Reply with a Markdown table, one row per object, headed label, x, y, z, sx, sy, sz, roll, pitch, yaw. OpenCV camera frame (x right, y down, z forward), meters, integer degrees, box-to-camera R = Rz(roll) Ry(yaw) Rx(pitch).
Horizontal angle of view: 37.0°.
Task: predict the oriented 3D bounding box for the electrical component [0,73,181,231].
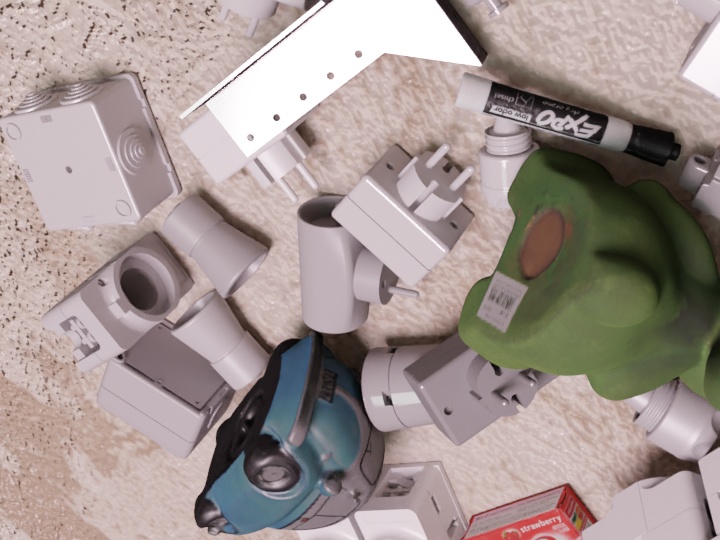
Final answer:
| label | x | y | z | sx | sy | sz | roll | pitch | yaw |
| --- | --- | --- | --- | --- | --- | --- | --- | --- | --- |
| electrical component | -0.180 | -0.075 | 0.712 | 0.100 | 0.048 | 0.099 | -4 | 117 | 29 |

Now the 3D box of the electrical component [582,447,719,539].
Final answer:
| label | x | y | z | sx | sy | sz | roll | pitch | yaw |
| --- | --- | --- | --- | --- | --- | --- | --- | --- | --- |
| electrical component | 0.228 | 0.144 | 0.608 | 0.105 | 0.060 | 0.186 | 23 | 133 | -24 |

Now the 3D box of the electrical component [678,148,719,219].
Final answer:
| label | x | y | z | sx | sy | sz | roll | pitch | yaw |
| --- | --- | --- | --- | --- | --- | --- | --- | --- | --- |
| electrical component | 0.201 | -0.053 | 0.537 | 0.066 | 0.048 | 0.055 | 26 | 135 | 11 |

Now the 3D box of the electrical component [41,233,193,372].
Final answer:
| label | x | y | z | sx | sy | sz | roll | pitch | yaw |
| --- | --- | --- | --- | --- | --- | --- | --- | --- | --- |
| electrical component | -0.162 | 0.020 | 0.737 | 0.056 | 0.089 | 0.050 | -28 | 104 | 36 |

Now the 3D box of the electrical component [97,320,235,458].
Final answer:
| label | x | y | z | sx | sy | sz | roll | pitch | yaw |
| --- | --- | --- | --- | --- | --- | --- | --- | --- | --- |
| electrical component | -0.145 | 0.083 | 0.785 | 0.096 | 0.061 | 0.061 | 31 | 128 | 6 |

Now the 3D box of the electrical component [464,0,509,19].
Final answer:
| label | x | y | z | sx | sy | sz | roll | pitch | yaw |
| --- | --- | --- | --- | --- | --- | --- | --- | --- | --- |
| electrical component | 0.048 | -0.163 | 0.548 | 0.040 | 0.040 | 0.078 | -31 | 103 | 37 |

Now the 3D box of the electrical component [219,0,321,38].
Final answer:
| label | x | y | z | sx | sy | sz | roll | pitch | yaw |
| --- | --- | --- | --- | --- | --- | --- | --- | --- | --- |
| electrical component | -0.057 | -0.167 | 0.597 | 0.077 | 0.043 | 0.079 | 33 | 128 | 5 |

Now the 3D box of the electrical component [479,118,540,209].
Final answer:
| label | x | y | z | sx | sy | sz | roll | pitch | yaw |
| --- | --- | --- | --- | --- | --- | --- | --- | --- | --- |
| electrical component | 0.083 | -0.066 | 0.595 | 0.035 | 0.035 | 0.061 | 5 | 118 | 24 |

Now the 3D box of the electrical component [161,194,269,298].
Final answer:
| label | x | y | z | sx | sy | sz | roll | pitch | yaw |
| --- | --- | --- | --- | --- | --- | --- | --- | --- | --- |
| electrical component | -0.099 | -0.019 | 0.713 | 0.065 | 0.044 | 0.044 | 42 | 129 | 4 |

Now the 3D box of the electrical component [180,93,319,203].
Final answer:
| label | x | y | z | sx | sy | sz | roll | pitch | yaw |
| --- | --- | --- | --- | --- | --- | --- | --- | --- | --- |
| electrical component | -0.055 | -0.075 | 0.650 | 0.066 | 0.047 | 0.076 | -30 | 103 | 37 |

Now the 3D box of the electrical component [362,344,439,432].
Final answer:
| label | x | y | z | sx | sy | sz | roll | pitch | yaw |
| --- | --- | --- | --- | --- | --- | --- | --- | --- | --- |
| electrical component | 0.034 | 0.075 | 0.695 | 0.047 | 0.055 | 0.055 | -9 | 115 | 27 |

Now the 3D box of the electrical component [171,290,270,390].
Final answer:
| label | x | y | z | sx | sy | sz | roll | pitch | yaw |
| --- | --- | --- | --- | --- | --- | --- | --- | --- | --- |
| electrical component | -0.095 | 0.052 | 0.755 | 0.044 | 0.044 | 0.065 | -31 | 107 | 37 |

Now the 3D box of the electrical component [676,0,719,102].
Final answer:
| label | x | y | z | sx | sy | sz | roll | pitch | yaw |
| --- | --- | --- | --- | --- | --- | --- | --- | --- | --- |
| electrical component | 0.173 | -0.131 | 0.500 | 0.076 | 0.047 | 0.083 | 32 | 128 | 5 |

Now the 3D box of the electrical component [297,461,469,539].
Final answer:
| label | x | y | z | sx | sy | sz | roll | pitch | yaw |
| --- | --- | --- | --- | --- | --- | --- | --- | --- | --- |
| electrical component | 0.035 | 0.236 | 0.791 | 0.105 | 0.060 | 0.186 | -10 | 114 | 31 |

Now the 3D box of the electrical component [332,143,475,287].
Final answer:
| label | x | y | z | sx | sy | sz | roll | pitch | yaw |
| --- | --- | --- | --- | --- | --- | --- | --- | --- | --- |
| electrical component | 0.036 | -0.043 | 0.625 | 0.066 | 0.047 | 0.076 | 42 | 129 | -3 |

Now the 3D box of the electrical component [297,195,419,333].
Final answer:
| label | x | y | z | sx | sy | sz | roll | pitch | yaw |
| --- | --- | --- | --- | --- | --- | --- | --- | --- | --- |
| electrical component | 0.000 | 0.000 | 0.672 | 0.079 | 0.043 | 0.077 | 12 | 124 | 20 |

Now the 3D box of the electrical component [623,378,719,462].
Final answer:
| label | x | y | z | sx | sy | sz | roll | pitch | yaw |
| --- | --- | --- | --- | --- | --- | --- | --- | --- | --- |
| electrical component | 0.180 | 0.081 | 0.632 | 0.062 | 0.043 | 0.043 | 30 | 128 | 9 |

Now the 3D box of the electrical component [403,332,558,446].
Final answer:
| label | x | y | z | sx | sy | sz | roll | pitch | yaw |
| --- | --- | --- | --- | --- | --- | --- | --- | --- | --- |
| electrical component | 0.079 | 0.063 | 0.628 | 0.083 | 0.076 | 0.047 | -34 | 105 | -7 |
